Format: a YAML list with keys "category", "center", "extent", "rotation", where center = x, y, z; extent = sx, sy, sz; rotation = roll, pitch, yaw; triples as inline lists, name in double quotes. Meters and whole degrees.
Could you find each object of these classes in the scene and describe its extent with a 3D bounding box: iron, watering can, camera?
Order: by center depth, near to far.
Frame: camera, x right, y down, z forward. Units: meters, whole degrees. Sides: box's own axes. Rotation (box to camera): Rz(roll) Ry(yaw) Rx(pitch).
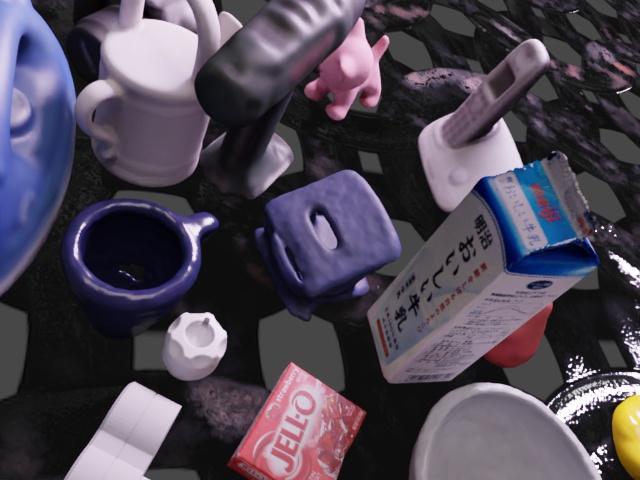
- category: "iron"
  center: [-0.246, -0.093, 0.433]
  extent: [0.119, 0.141, 0.258]
  rotation: [2, 54, -25]
- category: "watering can"
  center: [-0.133, -0.149, 0.496]
  extent: [0.101, 0.194, 0.173]
  rotation: [25, 48, -7]
- category: "camera"
  center: [-0.200, -0.227, 0.587]
  extent: [0.143, 0.100, 0.137]
  rotation: [35, 47, 3]

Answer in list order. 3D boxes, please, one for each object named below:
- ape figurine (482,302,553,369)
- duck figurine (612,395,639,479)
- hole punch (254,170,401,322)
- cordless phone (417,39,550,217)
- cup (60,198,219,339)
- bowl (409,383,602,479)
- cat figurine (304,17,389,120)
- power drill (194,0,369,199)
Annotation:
- category: "ape figurine"
  center: [0.188, 0.076, 0.551]
  extent: [0.078, 0.092, 0.076]
  rotation: [4, 53, -24]
- category: "duck figurine"
  center: [0.337, 0.183, 0.547]
  extent: [0.077, 0.086, 0.105]
  rotation: [36, 47, 3]
- category: "hole punch"
  center: [0.005, 0.002, 0.518]
  extent: [0.101, 0.091, 0.108]
  rotation: [-12, 61, -33]
- category: "cordless phone"
  center: [0.196, -0.120, 0.644]
  extent: [0.094, 0.185, 0.147]
  rotation: [5, 53, -23]
- category: "cup"
  center: [-0.133, 0.025, 0.428]
  extent: [0.118, 0.095, 0.091]
  rotation: [-30, 72, -39]
- category: "bowl"
  center: [0.133, 0.201, 0.438]
  extent: [0.168, 0.074, 0.167]
  rotation: [14, 50, -17]
- category: "cat figurine"
  center: [0.039, -0.208, 0.679]
  extent: [0.067, 0.117, 0.128]
  rotation: [45, 49, 12]
- category: "power drill"
  center: [-0.038, -0.145, 0.531]
  extent: [0.075, 0.208, 0.230]
  rotation: [35, 47, 2]
